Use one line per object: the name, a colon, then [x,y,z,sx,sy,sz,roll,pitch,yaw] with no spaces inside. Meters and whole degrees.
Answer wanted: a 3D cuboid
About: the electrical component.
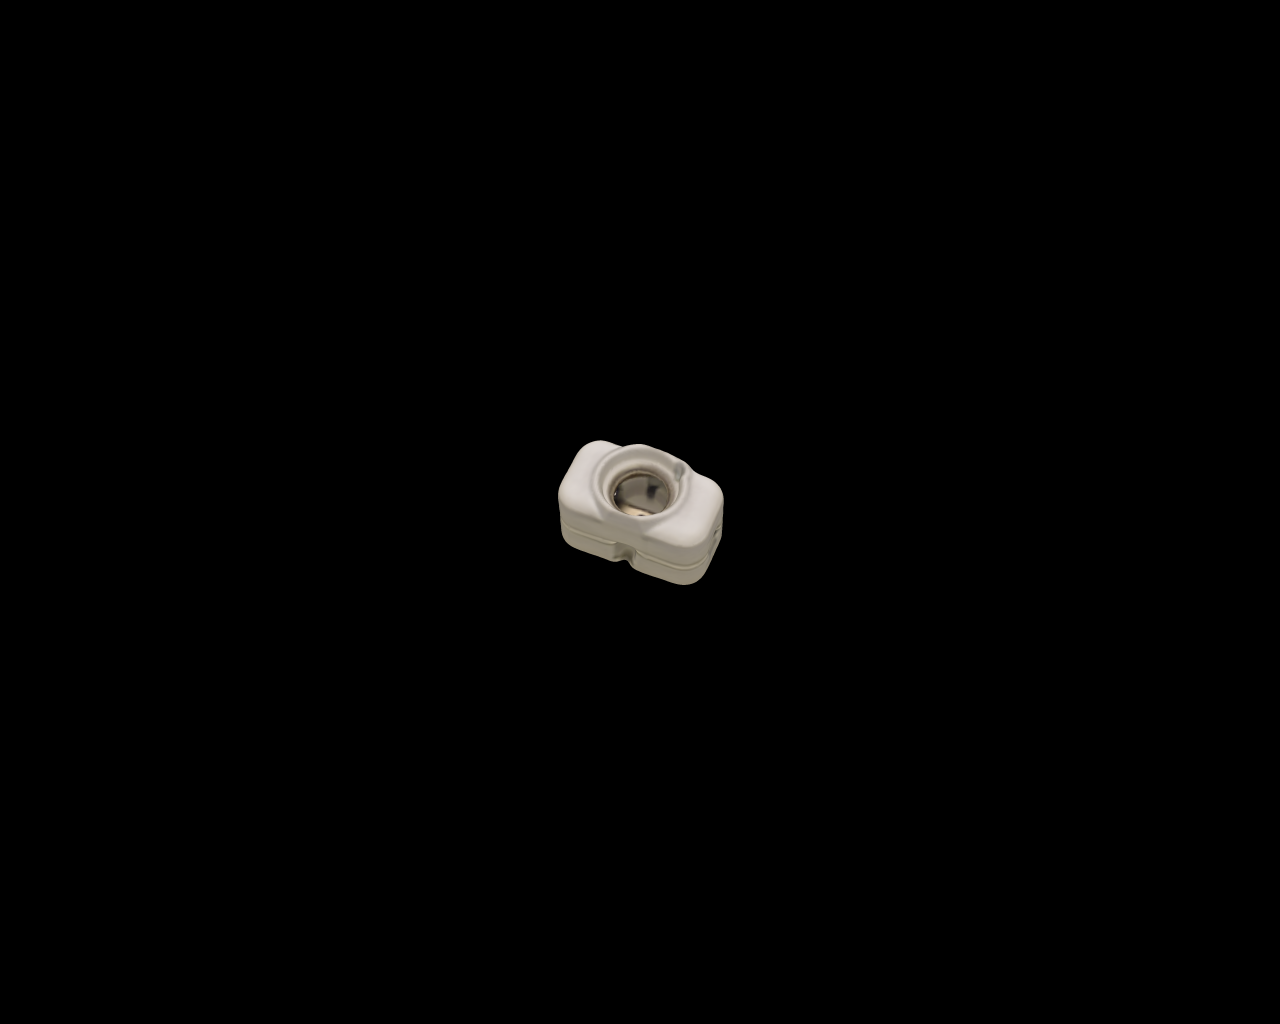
electrical component: [0.001,-0.003,0.650,0.095,0.054,0.059,20,-31,13]
